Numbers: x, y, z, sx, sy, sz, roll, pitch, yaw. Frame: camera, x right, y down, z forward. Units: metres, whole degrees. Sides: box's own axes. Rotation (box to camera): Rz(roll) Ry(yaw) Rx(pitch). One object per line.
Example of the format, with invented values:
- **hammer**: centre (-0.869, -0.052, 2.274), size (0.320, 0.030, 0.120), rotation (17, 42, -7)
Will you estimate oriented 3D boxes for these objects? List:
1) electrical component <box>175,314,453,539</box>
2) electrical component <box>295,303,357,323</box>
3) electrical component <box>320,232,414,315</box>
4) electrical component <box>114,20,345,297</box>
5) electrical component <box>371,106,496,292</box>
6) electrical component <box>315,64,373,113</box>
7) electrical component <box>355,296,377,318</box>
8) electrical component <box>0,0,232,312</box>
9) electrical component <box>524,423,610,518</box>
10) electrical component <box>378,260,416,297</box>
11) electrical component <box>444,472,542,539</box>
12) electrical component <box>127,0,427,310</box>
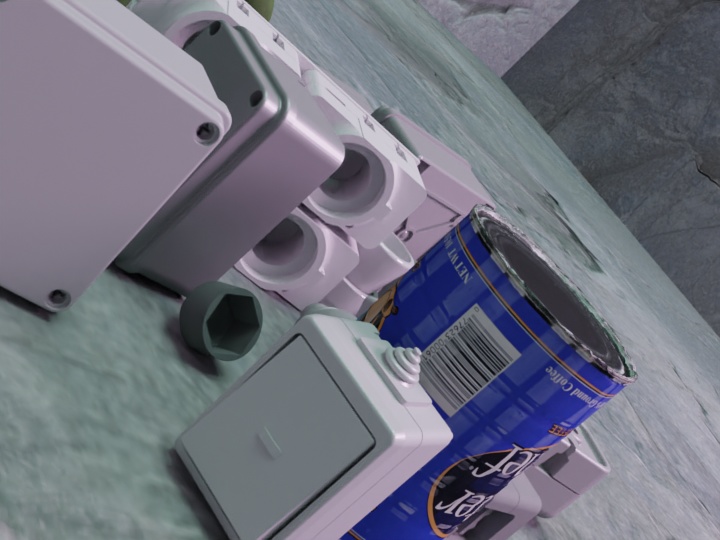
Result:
- **electrical component**: centre (-0.015, 0.061, 0.415), size (0.061, 0.096, 0.061), rotation (53, 17, 23)
- **electrical component**: centre (-0.017, 0.039, 0.565), size (0.048, 0.048, 0.062), rotation (38, 11, -28)
- **electrical component**: centre (0.000, 0.000, 0.680), size (0.045, 0.055, 0.045), rotation (42, 16, -15)
- **electrical component**: centre (-0.074, -0.052, 0.513), size (0.057, 0.113, 0.078), rotation (33, 20, -47)
- **electrical component**: centre (0.019, -0.042, 0.735), size (0.109, 0.109, 0.056), rotation (25, 28, -51)
- **electrical component**: centre (-0.018, -0.133, 0.973), size (0.083, 0.047, 0.075), rotation (23, 29, -54)
- **electrical component**: centre (0.019, 0.045, 0.631), size (0.083, 0.047, 0.076), rotation (22, 6, -46)
- **electrical component**: centre (-0.125, -0.055, 0.400), size (0.109, 0.108, 0.056), rotation (34, 17, -37)
- **electrical component**: centre (0.099, 0.108, 0.659), size (0.095, 0.059, 0.053), rotation (36, 19, -33)
- **electrical component**: centre (0.070, 0.046, 0.717), size (0.121, 0.078, 0.063), rotation (40, -2, -21)
- **electrical component**: centre (0.048, 0.101, 0.565), size (0.056, 0.050, 0.089), rotation (27, 25, -48)
- **electrical component**: centre (-0.064, -0.073, 0.603), size (0.186, 0.105, 0.060), rotation (40, 17, -22)
